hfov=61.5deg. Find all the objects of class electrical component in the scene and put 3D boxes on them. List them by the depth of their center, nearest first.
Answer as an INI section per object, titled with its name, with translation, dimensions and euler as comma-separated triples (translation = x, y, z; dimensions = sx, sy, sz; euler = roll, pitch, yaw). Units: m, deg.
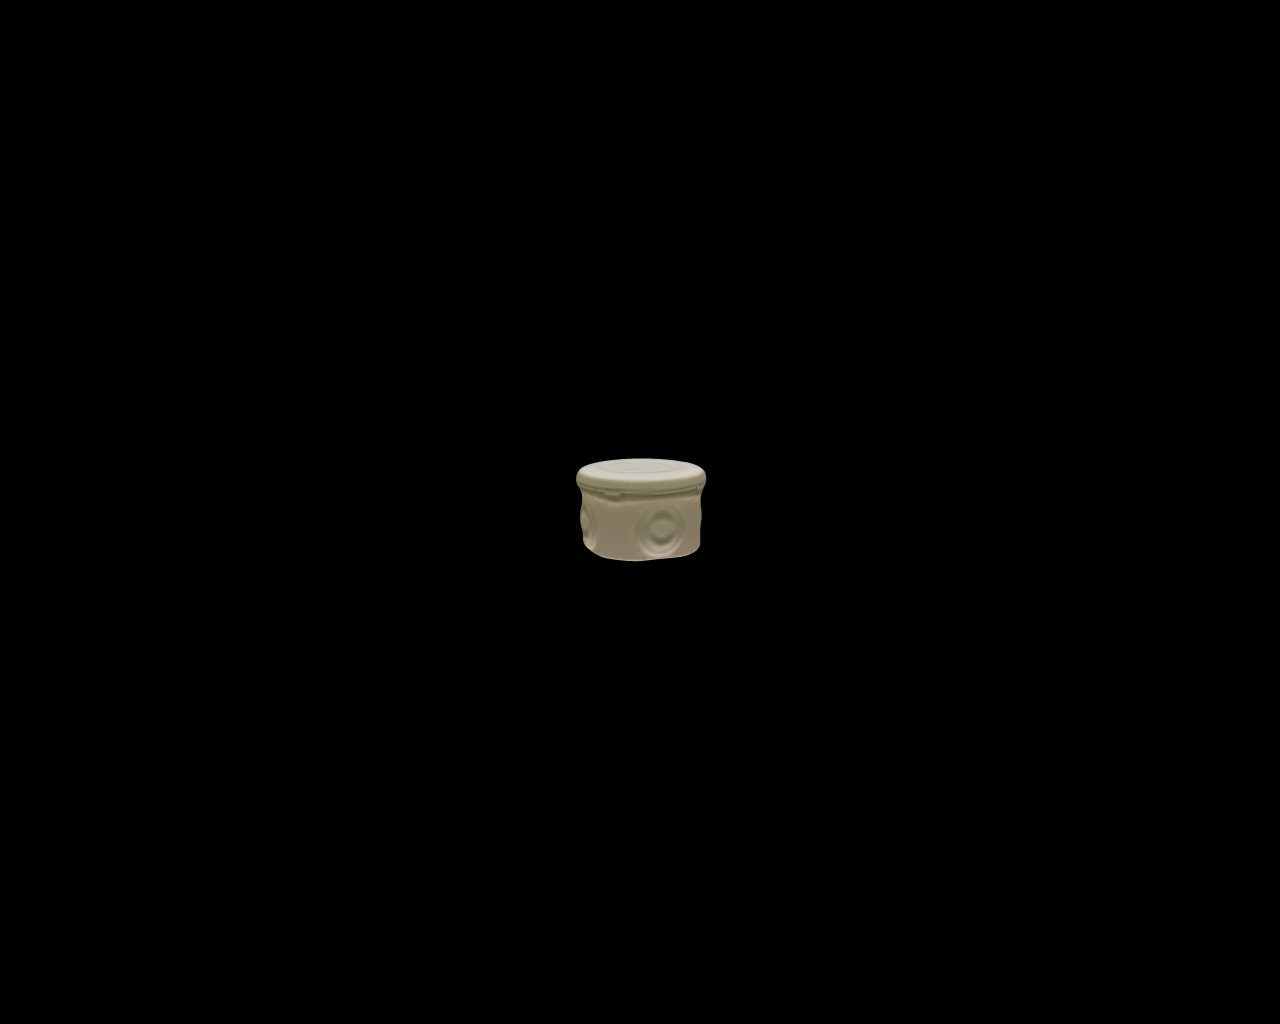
[electrical component]
translation = 0.001, -0.003, 0.650
dimensions = 0.080, 0.051, 0.080
euler = 0, 12, 0
